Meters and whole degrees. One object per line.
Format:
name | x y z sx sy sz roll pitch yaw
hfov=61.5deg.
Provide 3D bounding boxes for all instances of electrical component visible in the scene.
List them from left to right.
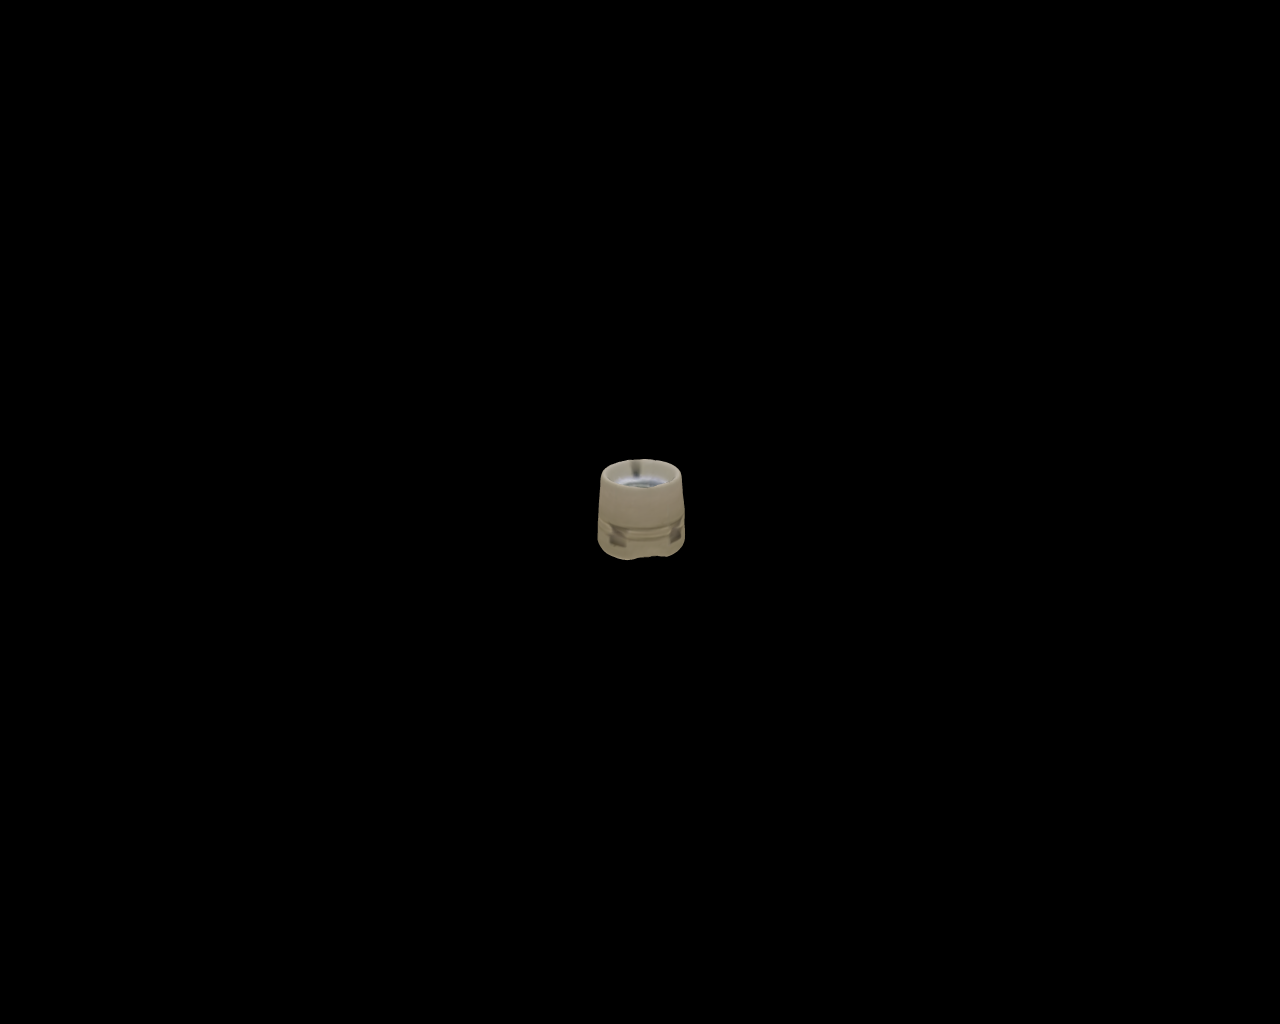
electrical component | 0.001 -0.003 0.650 0.055 0.047 0.055 0 24 0
